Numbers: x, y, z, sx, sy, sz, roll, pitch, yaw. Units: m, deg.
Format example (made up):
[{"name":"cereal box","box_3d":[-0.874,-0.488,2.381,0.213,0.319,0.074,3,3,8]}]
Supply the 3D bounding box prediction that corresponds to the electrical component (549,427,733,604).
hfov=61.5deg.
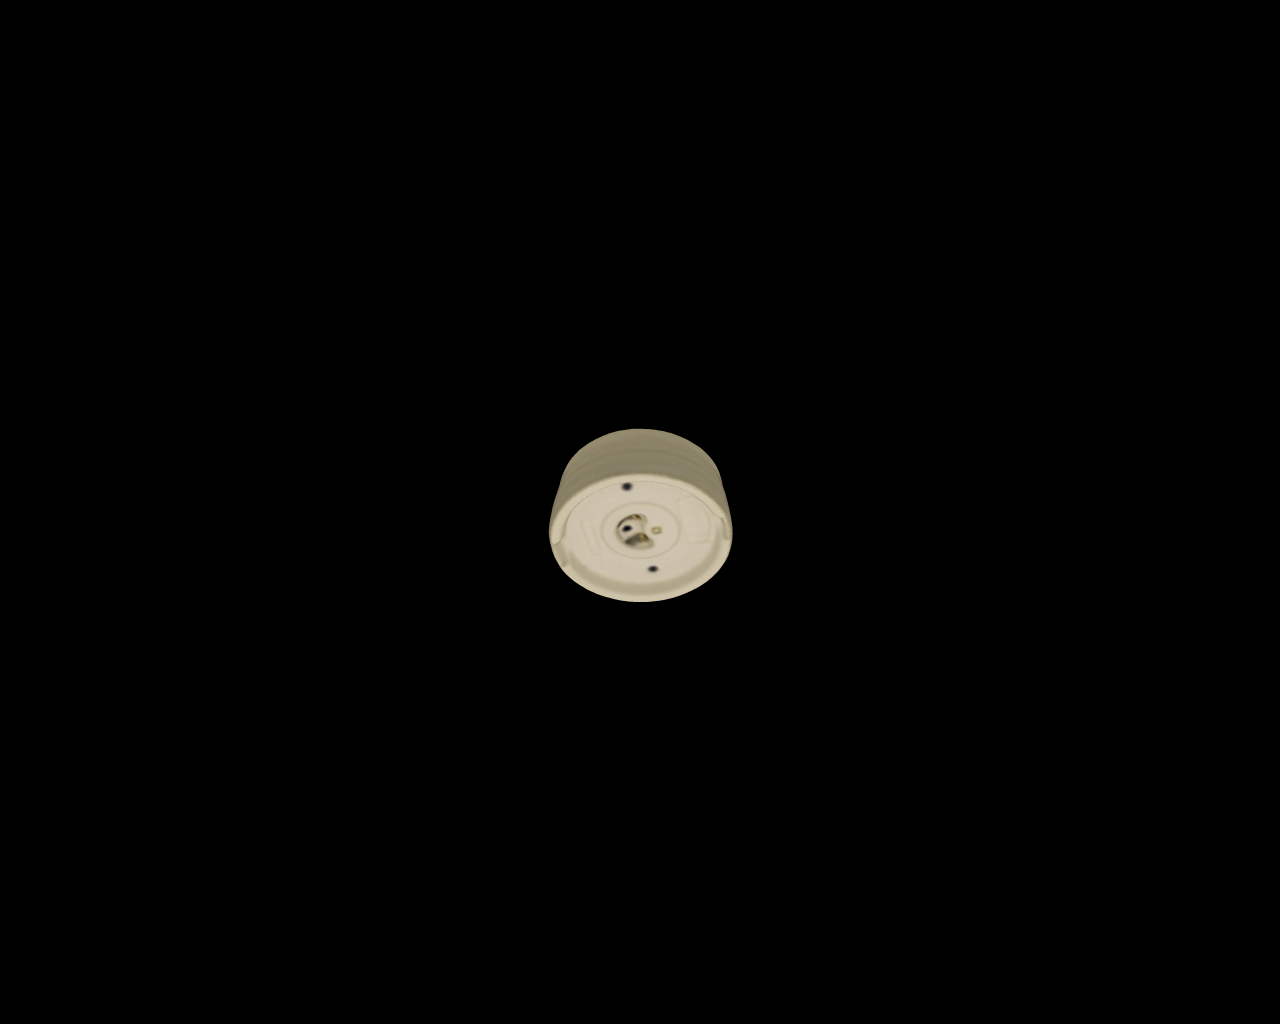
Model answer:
[{"name":"electrical component","box_3d":[0.001,-0.003,0.650,0.108,0.108,0.060,0,44,0]}]
